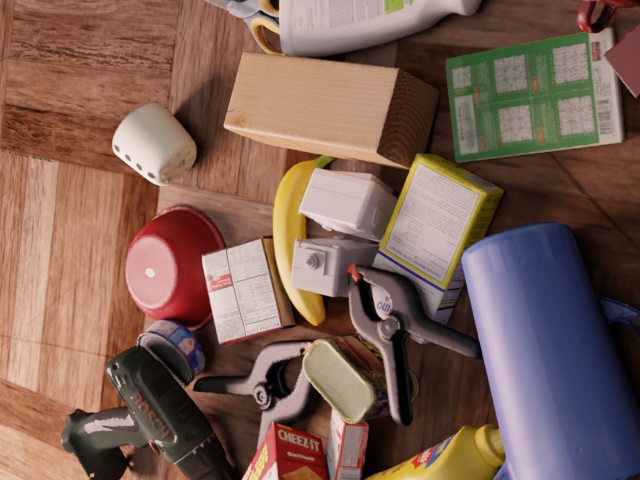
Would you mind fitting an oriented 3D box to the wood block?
[{"bbox_3d":[0.011,-0.139,1.141,0.206,0.090,0.091,13,89,36],"label":"wood block"}]

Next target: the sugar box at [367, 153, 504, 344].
[{"bbox_3d":[0.113,0.009,1.104,0.093,0.048,0.176,33,114,32],"label":"sugar box"}]

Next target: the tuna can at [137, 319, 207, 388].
[{"bbox_3d":[-0.181,0.139,1.311,0.086,0.033,0.086,24,137,25],"label":"tuna can"}]

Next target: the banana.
[{"bbox_3d":[-0.022,-0.004,1.209,0.070,0.037,0.198,5,94,37],"label":"banana"}]

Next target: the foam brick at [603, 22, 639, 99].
[{"bbox_3d":[0.296,-0.158,0.940,0.053,0.078,0.051,-42,68,30],"label":"foam brick"}]

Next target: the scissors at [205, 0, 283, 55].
[{"bbox_3d":[-0.089,-0.288,1.255,0.202,0.016,0.096,44,133,28],"label":"scissors"}]

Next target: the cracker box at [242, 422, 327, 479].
[{"bbox_3d":[-0.048,0.328,1.143,0.164,0.072,0.213,-62,17,23],"label":"cracker box"}]

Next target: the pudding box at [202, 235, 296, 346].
[{"bbox_3d":[-0.084,0.059,1.250,0.090,0.039,0.113,-16,83,24],"label":"pudding box"}]

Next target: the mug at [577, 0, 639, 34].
[{"bbox_3d":[0.263,-0.243,0.960,0.093,0.081,0.117,22,104,34],"label":"mug"}]

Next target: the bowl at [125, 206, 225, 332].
[{"bbox_3d":[-0.191,0.038,1.327,0.162,0.055,0.162,1,92,37],"label":"bowl"}]

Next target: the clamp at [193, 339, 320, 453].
[{"bbox_3d":[-0.064,0.176,1.245,0.165,0.036,0.210,49,122,25],"label":"clamp"}]

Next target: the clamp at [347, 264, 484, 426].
[{"bbox_3d":[0.076,0.099,1.081,0.120,0.039,0.172,-51,57,13],"label":"clamp"}]

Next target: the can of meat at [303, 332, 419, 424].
[{"bbox_3d":[0.041,0.145,1.136,0.102,0.083,0.057,45,116,27],"label":"can of meat"}]

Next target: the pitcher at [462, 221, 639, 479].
[{"bbox_3d":[0.223,0.108,0.982,0.145,0.148,0.243,-30,70,49],"label":"pitcher"}]

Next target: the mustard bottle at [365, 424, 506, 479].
[{"bbox_3d":[0.120,0.234,1.070,0.192,0.096,0.058,-36,83,32],"label":"mustard bottle"}]

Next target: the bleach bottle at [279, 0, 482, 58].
[{"bbox_3d":[0.075,-0.249,1.115,0.251,0.067,0.102,-1,90,35],"label":"bleach bottle"}]

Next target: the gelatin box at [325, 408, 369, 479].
[{"bbox_3d":[0.028,0.228,1.157,0.073,0.030,0.089,-136,54,-78],"label":"gelatin box"}]
